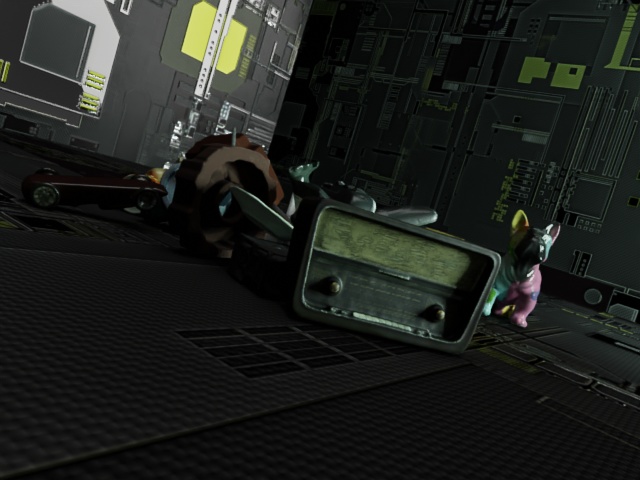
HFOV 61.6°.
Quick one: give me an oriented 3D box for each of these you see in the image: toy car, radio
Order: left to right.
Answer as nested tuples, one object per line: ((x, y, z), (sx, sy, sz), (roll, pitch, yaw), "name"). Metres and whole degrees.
((-0.335, -0.071, 0.810), (0.202, 0.053, 0.089), (1, 19, -27), "toy car")
((0.075, 0.041, 0.609), (0.229, 0.131, 0.073), (16, 5, -15), "radio")

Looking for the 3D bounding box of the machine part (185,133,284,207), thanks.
((-0.196, -0.130, 1.200), (0.201, 0.201, 0.087), (6, 40, 39), "machine part")

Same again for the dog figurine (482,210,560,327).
((0.393, 0.054, 1.069), (0.109, 0.219, 0.191), (21, 6, 13), "dog figurine")

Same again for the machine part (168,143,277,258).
((-0.139, -0.056, 0.782), (0.056, 0.179, 0.179), (18, 4, 35), "machine part")

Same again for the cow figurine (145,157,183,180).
((-0.271, -0.100, 1.088), (0.127, 0.085, 0.194), (-17, -16, 29), "cow figurine")

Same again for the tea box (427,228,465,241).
((0.271, 0.055, 1.139), (0.098, 0.068, 0.169), (21, -21, 42), "tea box")

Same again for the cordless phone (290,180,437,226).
((0.061, -0.042, 0.771), (0.184, 0.088, 0.147), (-7, 16, -19), "cordless phone")

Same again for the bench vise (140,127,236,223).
((-0.180, -0.080, 0.926), (0.223, 0.129, 0.240), (5, -23, -35), "bench vise")

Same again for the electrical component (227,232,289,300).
((-0.051, 0.035, 0.688), (0.115, 0.058, 0.134), (16, 5, -33), "electrical component")

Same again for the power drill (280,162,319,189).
((-0.026, -0.074, 1.239), (0.086, 0.207, 0.232), (-2, 9, 16), "power drill")
